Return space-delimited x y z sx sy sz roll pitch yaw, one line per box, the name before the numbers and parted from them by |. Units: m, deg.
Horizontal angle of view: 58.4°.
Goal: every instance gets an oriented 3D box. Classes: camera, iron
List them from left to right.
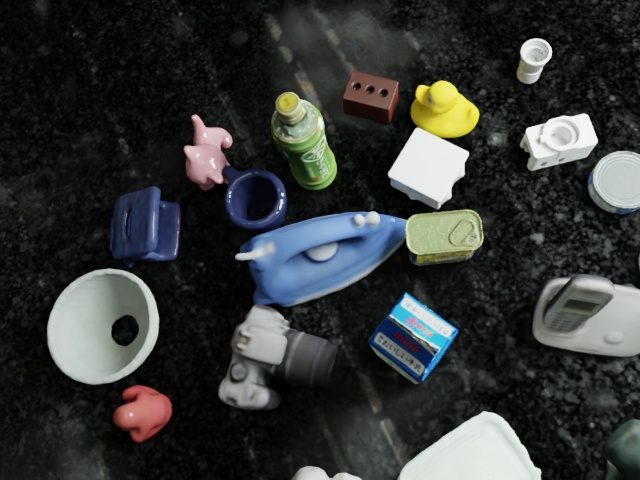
camera | -0.055 0.172 0.788 0.136 0.101 0.143 14 78 12
iron | 0.007 0.003 0.803 0.258 0.141 0.118 -20 73 3

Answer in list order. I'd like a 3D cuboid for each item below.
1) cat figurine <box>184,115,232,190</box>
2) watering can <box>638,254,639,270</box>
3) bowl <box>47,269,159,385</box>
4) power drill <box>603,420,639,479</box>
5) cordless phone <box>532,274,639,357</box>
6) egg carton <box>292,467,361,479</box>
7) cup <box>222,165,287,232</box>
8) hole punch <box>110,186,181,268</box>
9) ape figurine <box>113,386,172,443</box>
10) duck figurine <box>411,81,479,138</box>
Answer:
cat figurine | -0.175 -0.131 0.878 0.067 0.118 0.128 -14 73 5
watering can | 0.479 0.020 0.701 0.100 0.194 0.173 5 76 10
bowl | -0.308 0.131 0.850 0.167 0.075 0.167 -2 75 8
power drill | 0.407 0.297 0.630 0.075 0.208 0.229 -45 73 -5
cordless phone | 0.350 0.087 0.707 0.147 0.185 0.094 5 76 10
egg carton | 0.001 0.377 0.741 0.107 0.069 0.150 6 76 10
cup | -0.097 -0.057 0.859 0.092 0.095 0.117 -44 73 -4
hole punch | -0.276 -0.019 0.877 0.101 0.091 0.108 -4 75 8
ape figurine | -0.256 0.244 0.803 0.076 0.092 0.078 -1 75 8
duck figurine | 0.188 -0.203 0.860 0.104 0.086 0.077 19 79 13
